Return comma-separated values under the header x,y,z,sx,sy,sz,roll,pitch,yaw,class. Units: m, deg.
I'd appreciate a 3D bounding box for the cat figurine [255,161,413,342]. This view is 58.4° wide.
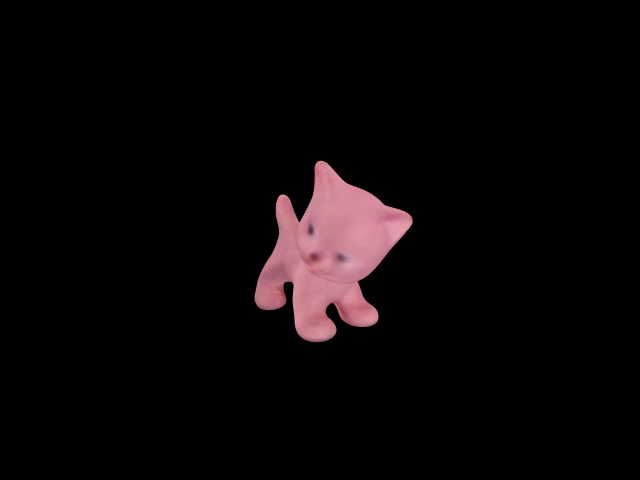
x,y,z,sx,sy,sz,roll,pitch,yaw,class
0.004,0.001,0.400,0.067,0.118,0.127,-10,18,-33,cat figurine
